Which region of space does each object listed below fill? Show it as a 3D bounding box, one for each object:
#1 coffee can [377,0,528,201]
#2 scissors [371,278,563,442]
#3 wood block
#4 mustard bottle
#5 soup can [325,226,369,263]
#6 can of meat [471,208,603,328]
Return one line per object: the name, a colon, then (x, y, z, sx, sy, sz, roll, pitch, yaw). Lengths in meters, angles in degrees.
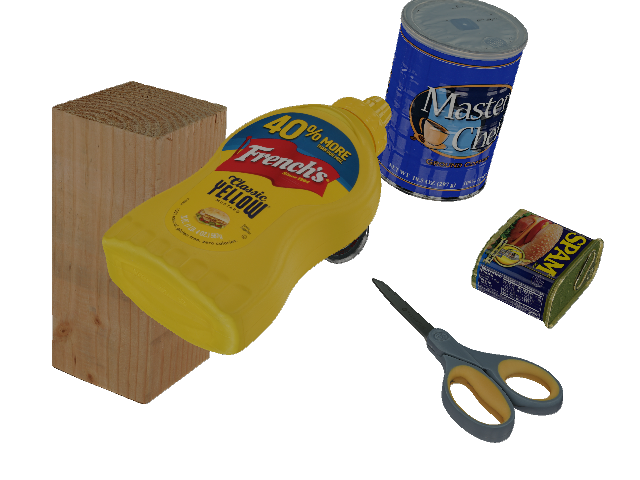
coffee can: (0.105, -0.119, 0.891, 0.102, 0.140, 0.103, 7, 36, -5)
scissors: (0.111, 0.080, 0.804, 0.096, 0.016, 0.202, -4, 31, -13)
wood block: (-0.133, 0.000, 0.779, 0.090, 0.206, 0.090, 18, 27, 23)
mustard bottle: (-0.022, -0.025, 0.595, 0.096, 0.058, 0.191, 28, 53, 27)
soup can: (-0.001, -0.022, 1.199, 0.068, 0.068, 0.102, 0, 18, -33)
can of meat: (0.202, 0.023, 0.996, 0.084, 0.057, 0.101, 27, 46, 28)
